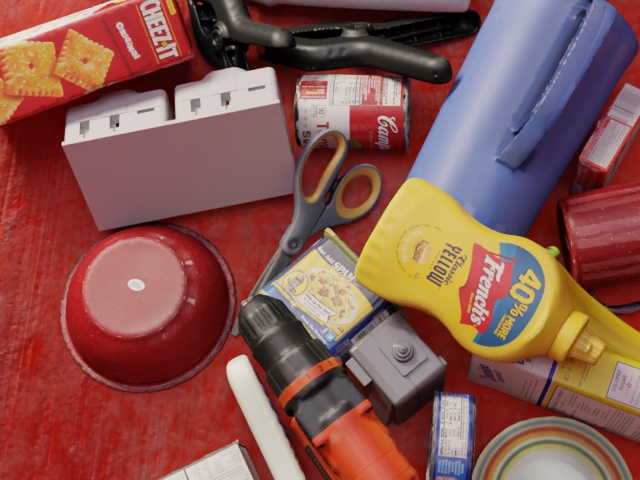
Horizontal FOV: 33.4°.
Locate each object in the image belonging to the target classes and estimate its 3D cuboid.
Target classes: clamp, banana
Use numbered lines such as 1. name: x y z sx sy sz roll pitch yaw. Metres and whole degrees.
1. clamp: 0.039 -0.176 0.979 0.210 0.036 0.164 0 26 11
2. clamp: -0.077 -0.193 0.997 0.039 0.120 0.171 -9 60 -40
3. banana: 0.236 0.074 0.872 0.197 0.070 0.037 37 82 -13

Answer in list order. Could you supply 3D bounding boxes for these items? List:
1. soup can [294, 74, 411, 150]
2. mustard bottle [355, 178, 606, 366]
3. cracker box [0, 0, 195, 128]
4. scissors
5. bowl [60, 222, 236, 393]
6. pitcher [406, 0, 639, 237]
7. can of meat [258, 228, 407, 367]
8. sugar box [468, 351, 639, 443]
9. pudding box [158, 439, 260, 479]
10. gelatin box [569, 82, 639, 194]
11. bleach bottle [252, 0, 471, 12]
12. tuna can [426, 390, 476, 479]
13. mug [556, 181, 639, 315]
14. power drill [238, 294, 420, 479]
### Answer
1. soup can: 0.031 -0.117 0.975 0.102 0.068 0.068 2 69 7
2. mustard bottle: 0.128 0.037 0.809 0.192 0.058 0.096 31 94 17
3. cracker box: -0.224 -0.166 0.970 0.213 0.164 0.072 -20 107 -2
4. scissors: -0.006 0.001 0.955 0.096 0.016 0.202 16 95 -27
5. bowl: -0.157 0.049 0.937 0.162 0.055 0.162 -2 69 4
6. pitcher: 0.163 -0.096 0.908 0.145 0.149 0.243 23 79 37
7. can of meat: 0.009 0.054 0.913 0.084 0.057 0.102 -40 61 -8
8. sugar box: 0.209 0.114 0.856 0.176 0.093 0.048 22 72 13
9. pudding box: -0.081 0.233 0.868 0.090 0.039 0.113 -25 71 -5
10. gelatin box: 0.254 -0.083 0.938 0.030 0.073 0.089 30 75 16
11. bleach bottle: 0.021 -0.265 1.032 0.251 0.068 0.102 3 41 13
12. tuna can: 0.104 0.164 0.851 0.034 0.086 0.086 5 69 5
13. mug: 0.250 0.008 0.903 0.081 0.093 0.117 -11 105 7
14. power drill: 0.006 0.136 0.817 0.057 0.187 0.184 -34 71 -7
